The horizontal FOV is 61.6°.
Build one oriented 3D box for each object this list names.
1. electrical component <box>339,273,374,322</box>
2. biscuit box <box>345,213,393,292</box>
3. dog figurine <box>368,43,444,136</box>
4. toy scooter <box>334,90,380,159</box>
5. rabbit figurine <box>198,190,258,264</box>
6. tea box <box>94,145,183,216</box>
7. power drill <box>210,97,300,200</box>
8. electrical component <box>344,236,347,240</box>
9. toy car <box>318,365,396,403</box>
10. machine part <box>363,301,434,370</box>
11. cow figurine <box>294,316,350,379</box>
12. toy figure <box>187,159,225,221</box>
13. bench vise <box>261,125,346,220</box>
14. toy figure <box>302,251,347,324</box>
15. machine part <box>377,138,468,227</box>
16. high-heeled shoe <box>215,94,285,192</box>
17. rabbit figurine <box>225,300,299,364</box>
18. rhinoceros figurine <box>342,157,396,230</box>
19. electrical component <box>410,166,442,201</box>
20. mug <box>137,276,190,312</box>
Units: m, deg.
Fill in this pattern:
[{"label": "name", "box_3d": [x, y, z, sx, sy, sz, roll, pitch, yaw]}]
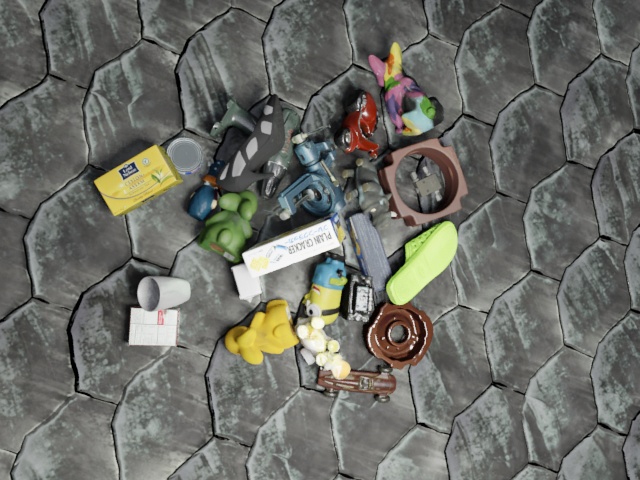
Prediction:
[{"label": "electrical component", "box_3d": [0.089, 0.140, 1.314, 0.058, 0.134, 0.115, 5, 84, -11]}, {"label": "biscuit box", "box_3d": [0.126, 0.030, 1.364, 0.063, 0.059, 0.202, -18, 90, -12]}, {"label": "dog figurine", "box_3d": [0.208, -0.378, 1.346, 0.108, 0.192, 0.219, -30, 108, -4]}, {"label": "toy scooter", "box_3d": [0.110, -0.282, 1.366, 0.135, 0.075, 0.184, 33, 65, -31]}, {"label": "rabbit figurine", "box_3d": [-0.208, -0.054, 1.274, 0.121, 0.159, 0.170, 23, 68, 1]}, {"label": "tea box", "box_3d": [-0.420, -0.137, 1.249, 0.170, 0.068, 0.098, -31, 93, 4]}, {"label": "power drill", "box_3d": [-0.162, -0.239, 1.315, 0.207, 0.086, 0.232, 27, 81, -4]}, {"label": "electrical component", "box_3d": [-0.003, -0.004, 1.349, 0.119, 0.048, 0.074, -28, 92, -12]}, {"label": "toy car", "box_3d": [0.096, 0.354, 1.347, 0.202, 0.053, 0.089, 9, 89, -11]}, {"label": "machine part", "box_3d": [0.198, 0.238, 1.370, 0.179, 0.056, 0.179, 1, 87, -12]}, {"label": "cow figurine", "box_3d": [0.002, 0.256, 1.276, 0.068, 0.098, 0.167, -36, 97, -16]}, {"label": "toy figure", "box_3d": [-0.269, -0.123, 1.301, 0.064, 0.058, 0.154, 28, 78, -14]}, {"label": "bench vise", "box_3d": [-0.031, -0.137, 1.287, 0.240, 0.129, 0.223, -45, 125, -40]}, {"label": "toy figure", "box_3d": [0.020, 0.120, 1.318, 0.089, 0.082, 0.180, 17, 93, -11]}, {"label": "machine part", "box_3d": [0.261, -0.146, 1.385, 0.201, 0.087, 0.201, -20, 89, -11]}, {"label": "high-heeled shoe", "box_3d": [-0.164, -0.227, 1.260, 0.145, 0.086, 0.249, -3, 67, 15]}, {"label": "rabbit figurine", "box_3d": [-0.146, 0.233, 1.272, 0.173, 0.162, 0.121, -14, 102, 7]}, {"label": "rhinoceros figurine", "box_3d": [0.123, -0.112, 1.318, 0.112, 0.073, 0.190, 15, 50, -44]}, {"label": "electrical component", "box_3d": [0.264, -0.134, 1.331, 0.063, 0.021, 0.094, -27, 93, -10]}, {"label": "mug", "box_3d": [-0.364, 0.125, 1.253, 0.107, 0.110, 0.080, 2, 77, -53]}]
